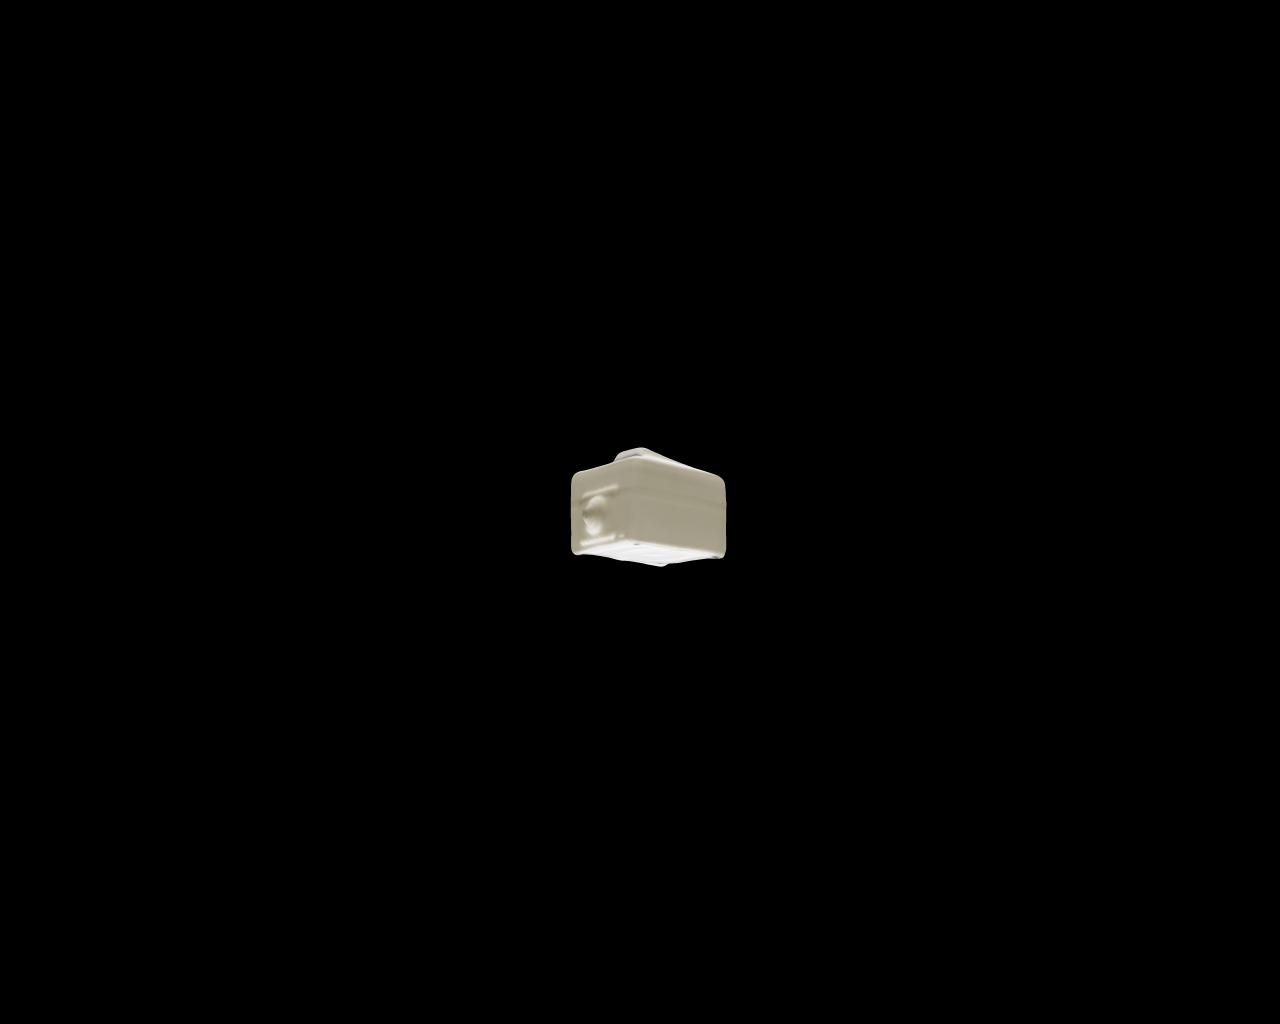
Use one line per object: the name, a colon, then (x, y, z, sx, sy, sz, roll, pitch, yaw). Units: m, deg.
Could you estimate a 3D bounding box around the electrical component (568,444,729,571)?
electrical component: (0.001, -0.003, 0.650, 0.096, 0.061, 0.061, 11, -16, -42)
